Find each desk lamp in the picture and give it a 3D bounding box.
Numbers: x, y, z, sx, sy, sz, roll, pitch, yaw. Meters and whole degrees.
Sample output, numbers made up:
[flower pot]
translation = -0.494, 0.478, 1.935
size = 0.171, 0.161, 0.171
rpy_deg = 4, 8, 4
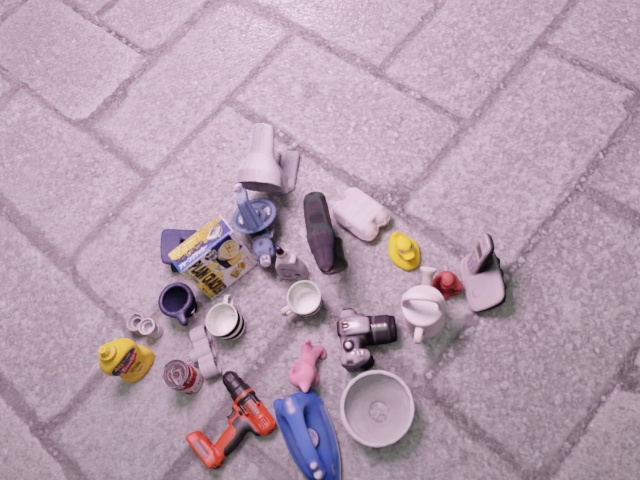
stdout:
[desk lamp]
translation = -0.140, -0.199, 1.529
size = 0.117, 0.214, 0.203
rpy_deg = 2, 67, 12

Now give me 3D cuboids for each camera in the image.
[camera]
translation = 0.113, 0.229, 1.352
size = 0.136, 0.101, 0.143
rpy_deg = -7, 65, 8

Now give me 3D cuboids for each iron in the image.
[iron]
translation = -0.024, 0.447, 1.260
size = 0.118, 0.142, 0.258
rpy_deg = -26, 64, -1

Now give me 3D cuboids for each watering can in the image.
[watering can]
translation = 0.235, 0.147, 1.312
size = 0.101, 0.194, 0.173
rpy_deg = -13, 65, 6

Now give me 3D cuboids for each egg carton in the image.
[egg carton]
translation = 0.106, -0.068, 1.502
size = 0.150, 0.069, 0.107
rpy_deg = 37, 78, 23

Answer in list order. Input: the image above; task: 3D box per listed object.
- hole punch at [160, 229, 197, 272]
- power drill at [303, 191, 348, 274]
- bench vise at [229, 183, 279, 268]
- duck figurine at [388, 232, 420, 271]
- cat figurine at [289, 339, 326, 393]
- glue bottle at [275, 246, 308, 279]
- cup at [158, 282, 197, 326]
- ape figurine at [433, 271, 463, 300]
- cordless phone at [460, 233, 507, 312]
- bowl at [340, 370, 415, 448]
[hole punch]
translation = -0.370, 0.021, 1.545
size = 0.101, 0.091, 0.108
rpy_deg = -10, 65, 7
[power drill]
translation = 0.013, 0.005, 1.411
size = 0.075, 0.209, 0.229
rpy_deg = -15, 64, 5
[bench vise]
translation = -0.155, -0.043, 1.459
size = 0.121, 0.220, 0.207
rpy_deg = -34, 64, -5
[duck figurine]
translation = 0.209, 0.018, 1.435
size = 0.077, 0.086, 0.104
rpy_deg = -26, 64, -1
[cat figurine]
translation = -0.036, 0.295, 1.343
size = 0.067, 0.118, 0.128
rpy_deg = 7, 68, 15
[glue bottle]
translation = -0.083, 0.053, 1.428
size = 0.078, 0.173, 0.037
rpy_deg = 4, 67, 13
[cup]
translation = -0.350, 0.176, 1.471
size = 0.091, 0.095, 0.117
rpy_deg = -27, 64, -1
[ape figurine]
translation = 0.303, 0.104, 1.374
size = 0.077, 0.092, 0.076
rpy_deg = 14, 70, 17
[cordless phone]
translation = 0.380, 0.075, 1.320
size = 0.094, 0.185, 0.147
rpy_deg = -13, 64, 5
[bowl]
translation = 0.132, 0.383, 1.295
size = 0.167, 0.075, 0.167
rpy_deg = -4, 66, 10
